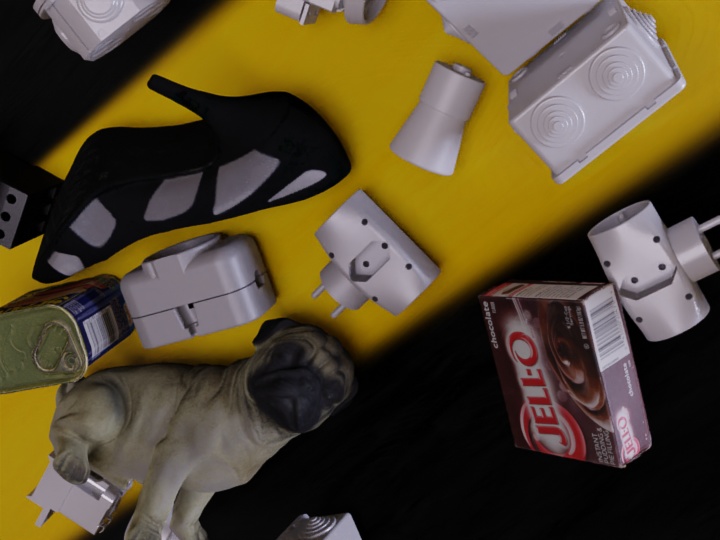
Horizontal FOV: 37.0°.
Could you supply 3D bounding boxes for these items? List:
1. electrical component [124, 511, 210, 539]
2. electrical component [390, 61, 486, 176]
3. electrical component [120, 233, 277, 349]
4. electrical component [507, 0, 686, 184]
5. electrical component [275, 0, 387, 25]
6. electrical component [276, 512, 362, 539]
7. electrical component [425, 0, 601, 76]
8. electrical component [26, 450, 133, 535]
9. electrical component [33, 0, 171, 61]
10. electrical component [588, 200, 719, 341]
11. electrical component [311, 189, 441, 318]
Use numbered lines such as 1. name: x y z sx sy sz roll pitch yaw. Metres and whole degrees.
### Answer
1. electrical component: -0.146 0.202 0.824 0.062 0.048 0.048 26 112 -1
2. electrical component: 0.051 -0.098 0.676 0.044 0.044 0.065 27 107 7
3. electrical component: -0.114 0.011 0.750 0.095 0.053 0.059 -15 102 20
4. electrical component: 0.131 -0.107 0.618 0.100 0.099 0.048 -39 105 23
5. electrical component: -0.012 -0.185 0.658 0.057 0.058 0.078 25 112 11
6. electrical component: -0.029 0.232 0.770 0.048 0.100 0.099 -16 102 33
7. electrical component: 0.086 -0.172 0.616 0.100 0.048 0.100 -38 128 23
8. electrical component: -0.215 0.167 0.834 0.064 0.042 0.081 33 113 3
9. electrical component: -0.165 -0.176 0.695 0.080 0.080 0.051 -34 100 23
10. electrical component: 0.194 -0.007 0.659 0.079 0.043 0.077 -29 97 22
11. electrical component: 0.000 0.000 0.719 0.077 0.043 0.079 45 114 -1
